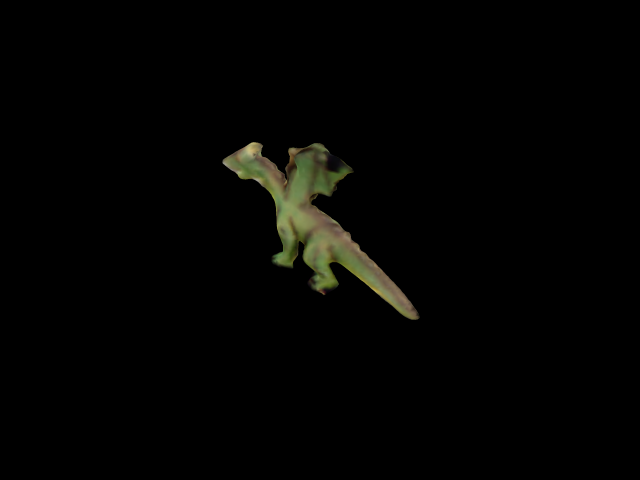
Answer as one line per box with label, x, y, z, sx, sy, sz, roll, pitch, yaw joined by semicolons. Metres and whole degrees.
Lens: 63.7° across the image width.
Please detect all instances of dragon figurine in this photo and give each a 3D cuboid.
dragon figurine;0.003;-0.043;0.850;0.413;0.237;0.124;28;51;25
